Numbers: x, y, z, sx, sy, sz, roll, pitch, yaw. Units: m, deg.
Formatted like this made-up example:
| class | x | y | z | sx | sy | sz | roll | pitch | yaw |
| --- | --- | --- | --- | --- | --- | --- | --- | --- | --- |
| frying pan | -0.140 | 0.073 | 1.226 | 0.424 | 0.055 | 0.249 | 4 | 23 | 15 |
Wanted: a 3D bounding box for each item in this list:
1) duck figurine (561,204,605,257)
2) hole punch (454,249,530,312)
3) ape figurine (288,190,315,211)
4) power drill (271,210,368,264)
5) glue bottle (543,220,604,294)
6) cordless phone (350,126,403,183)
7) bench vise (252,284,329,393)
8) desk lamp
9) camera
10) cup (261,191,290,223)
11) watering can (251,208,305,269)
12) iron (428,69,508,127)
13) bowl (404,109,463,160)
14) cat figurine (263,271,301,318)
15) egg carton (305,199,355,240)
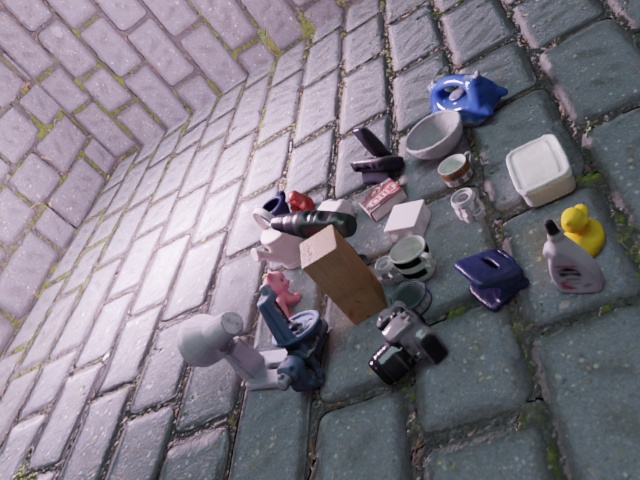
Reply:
| class | x | y | z | sx | sy | sz | roll | pitch | yaw |
| --- | --- | --- | --- | --- | --- | --- | --- | --- | --- |
| duck figurine | 0.464 | -0.017 | 1.038 | 0.077 | 0.086 | 0.105 | 4 | 53 | 50 |
| hole punch | 0.324 | 0.061 | 1.090 | 0.101 | 0.091 | 0.108 | -41 | 31 | 1 |
| ape figurine | -0.064 | -0.114 | 1.748 | 0.076 | 0.092 | 0.077 | -45 | 31 | -6 |
| power drill | 0.013 | 0.005 | 1.394 | 0.228 | 0.209 | 0.076 | -10 | 43 | 42 |
| glue bottle | 0.410 | 0.026 | 0.957 | 0.077 | 0.173 | 0.037 | -10 | 43 | 41 |
| cordless phone | 0.133 | -0.251 | 1.611 | 0.147 | 0.185 | 0.094 | 0 | 49 | 48 |
| bench vise | -0.060 | 0.203 | 1.210 | 0.121 | 0.220 | 0.207 | -31 | 32 | 17 |
| desk lamp | -0.196 | 0.245 | 1.315 | 0.202 | 0.214 | 0.118 | -16 | 39 | 36 |
| camera | 0.147 | 0.199 | 1.102 | 0.137 | 0.101 | 0.142 | -44 | 31 | -4 |
| cup | -0.119 | -0.085 | 1.771 | 0.091 | 0.095 | 0.118 | -9 | 43 | 42 |
| watering can | -0.117 | -0.010 | 1.573 | 0.100 | 0.194 | 0.173 | -14 | 40 | 38 |
| iron | 0.373 | -0.397 | 1.573 | 0.257 | 0.142 | 0.119 | 11 | 58 | 53 |
| bowl | 0.316 | -0.270 | 1.539 | 0.167 | 0.075 | 0.167 | -28 | 33 | 21 |
| cat figurine | -0.110 | 0.135 | 1.454 | 0.067 | 0.118 | 0.128 | -22 | 35 | 29 |
| egg carton | 0.027 | -0.049 | 1.584 | 0.107 | 0.070 | 0.150 | 6 | 54 | 51 |
